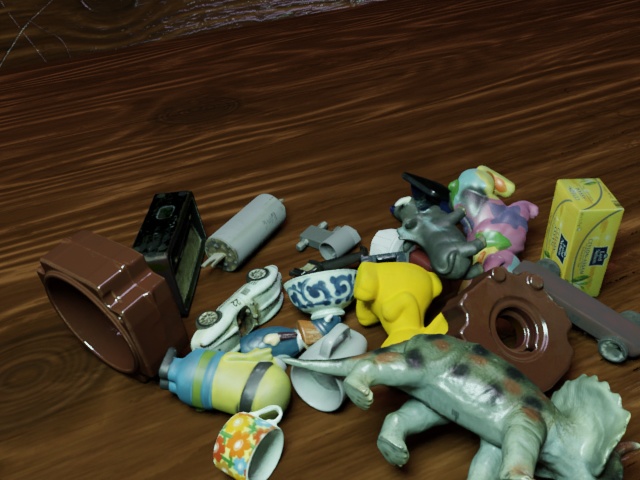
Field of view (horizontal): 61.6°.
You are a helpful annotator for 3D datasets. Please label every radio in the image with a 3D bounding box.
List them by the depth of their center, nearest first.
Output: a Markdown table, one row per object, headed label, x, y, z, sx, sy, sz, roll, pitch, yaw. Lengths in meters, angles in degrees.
| label | x | y | z | sx | sy | sz | roll | pitch | yaw |
| --- | --- | --- | --- | --- | --- | --- | --- | --- | --- |
| radio | -0.262 | 0.017 | 0.947 | 0.073 | 0.130 | 0.230 | -7 | 35 | 2 |

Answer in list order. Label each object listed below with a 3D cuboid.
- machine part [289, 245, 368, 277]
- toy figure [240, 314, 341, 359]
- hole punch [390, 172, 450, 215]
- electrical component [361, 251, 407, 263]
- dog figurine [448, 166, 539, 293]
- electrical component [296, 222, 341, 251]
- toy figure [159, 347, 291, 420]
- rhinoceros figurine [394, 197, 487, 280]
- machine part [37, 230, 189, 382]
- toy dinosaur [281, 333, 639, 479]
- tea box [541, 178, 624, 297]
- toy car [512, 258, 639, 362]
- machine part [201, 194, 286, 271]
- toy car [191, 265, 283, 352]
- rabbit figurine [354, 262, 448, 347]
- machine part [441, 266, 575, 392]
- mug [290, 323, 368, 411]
| label | x | y | z | sx | sy | sz | roll | pitch | yaw |
| --- | --- | --- | --- | --- | --- | --- | --- | --- | --- |
| machine part | 0.020 | 0.043 | 0.930 | 0.139 | 0.039 | 0.084 | -16 | 1 | -19 |
| toy figure | -0.040 | 0.148 | 0.790 | 0.154 | 0.057 | 0.064 | -13 | 2 | -8 |
| hole punch | 0.214 | -0.068 | 1.059 | 0.116 | 0.092 | 0.142 | 7 | 22 | -35 |
| electrical component | 0.102 | 0.049 | 0.856 | 0.075 | 0.119 | 0.048 | -10 | 48 | 4 |
| dog figurine | 0.273 | -0.005 | 0.897 | 0.191 | 0.108 | 0.219 | 41 | 47 | 1 |
| electrical component | -0.002 | -0.003 | 1.034 | 0.063 | 0.021 | 0.094 | 20 | 42 | 31 |
| toy figure | -0.127 | 0.194 | 0.722 | 0.180 | 0.082 | 0.089 | 6 | 54 | 4 |
| rhinoceros figurine | 0.178 | -0.004 | 0.836 | 0.112 | 0.073 | 0.190 | -15 | 37 | -9 |
| machine part | -0.299 | 0.098 | 0.774 | 0.201 | 0.201 | 0.087 | 19 | 44 | 29 |
| toy dinosaur | 0.164 | 0.176 | 0.607 | 0.405 | 0.131 | 0.192 | 30 | 45 | 28 |
| tea box | 0.407 | -0.002 | 0.847 | 0.068 | 0.169 | 0.098 | -1 | 34 | 3 |
| toy car | 0.375 | 0.100 | 0.787 | 0.202 | 0.053 | 0.089 | 36 | 49 | 27 |
| machine part | -0.138 | -0.017 | 1.026 | 0.079 | 0.079 | 0.243 | 15 | 39 | 26 |
| toy car | -0.121 | 0.115 | 0.837 | 0.056 | 0.073 | 0.202 | 15 | 40 | 32 |
| rabbit figurine | 0.126 | 0.128 | 0.777 | 0.162 | 0.121 | 0.173 | 5 | 49 | -1 |
| machine part | 0.251 | 0.123 | 0.715 | 0.179 | 0.056 | 0.179 | 6 | 67 | -14 |
| mug | 0.020 | 0.159 | 0.735 | 0.081 | 0.109 | 0.107 | 15 | 30 | 26 |
